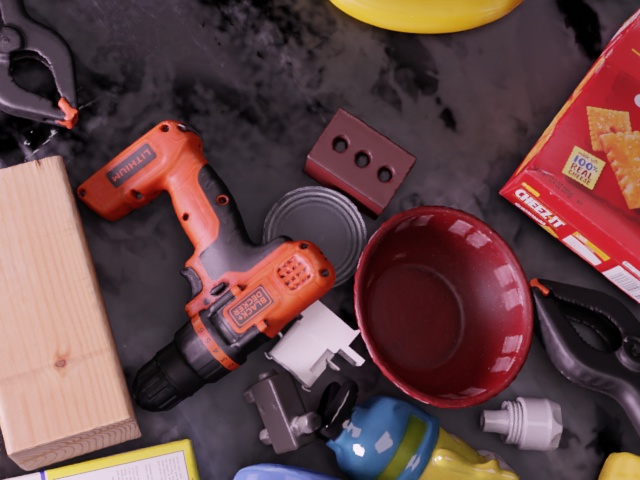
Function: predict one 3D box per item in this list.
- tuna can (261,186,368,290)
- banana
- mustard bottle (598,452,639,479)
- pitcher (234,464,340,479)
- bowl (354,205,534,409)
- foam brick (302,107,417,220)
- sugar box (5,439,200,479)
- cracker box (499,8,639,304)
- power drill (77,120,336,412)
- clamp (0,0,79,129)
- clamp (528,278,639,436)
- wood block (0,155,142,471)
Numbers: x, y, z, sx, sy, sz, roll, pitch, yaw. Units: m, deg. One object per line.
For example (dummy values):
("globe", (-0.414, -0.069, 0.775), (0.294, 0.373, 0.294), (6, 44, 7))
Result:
("tuna can", (-0.006, 0.001, 0.874), (0.086, 0.034, 0.086), (1, 80, -7))
("banana", (0.082, -0.211, 0.920), (0.197, 0.037, 0.069), (11, 80, -5))
("mustard bottle", (0.243, 0.273, 0.845), (0.096, 0.058, 0.191), (25, 79, 1))
("pitcher", (-0.046, 0.285, 0.751), (0.145, 0.149, 0.242), (9, 64, 12))
("bowl", (0.089, 0.056, 0.853), (0.161, 0.055, 0.162), (6, 73, -22))
("foam brick", (0.032, -0.061, 0.880), (0.078, 0.051, 0.053), (33, 78, 0))
("sugar box", (-0.176, 0.215, 0.811), (0.176, 0.048, 0.093), (-11, 81, -5))
("cracker box", (0.280, -0.076, 0.896), (0.164, 0.072, 0.213), (38, 73, 1))
("power drill", (-0.107, 0.016, 0.831), (0.184, 0.057, 0.188), (-37, 79, 2))
("clamp", (-0.252, -0.167, 0.871), (0.171, 0.039, 0.120), (39, 83, -4))
("clamp", (0.249, 0.108, 0.862), (0.210, 0.036, 0.164), (31, 48, 3))
("wood block", (-0.206, 0.055, 0.796), (0.090, 0.090, 0.206), (-16, 73, -11))
